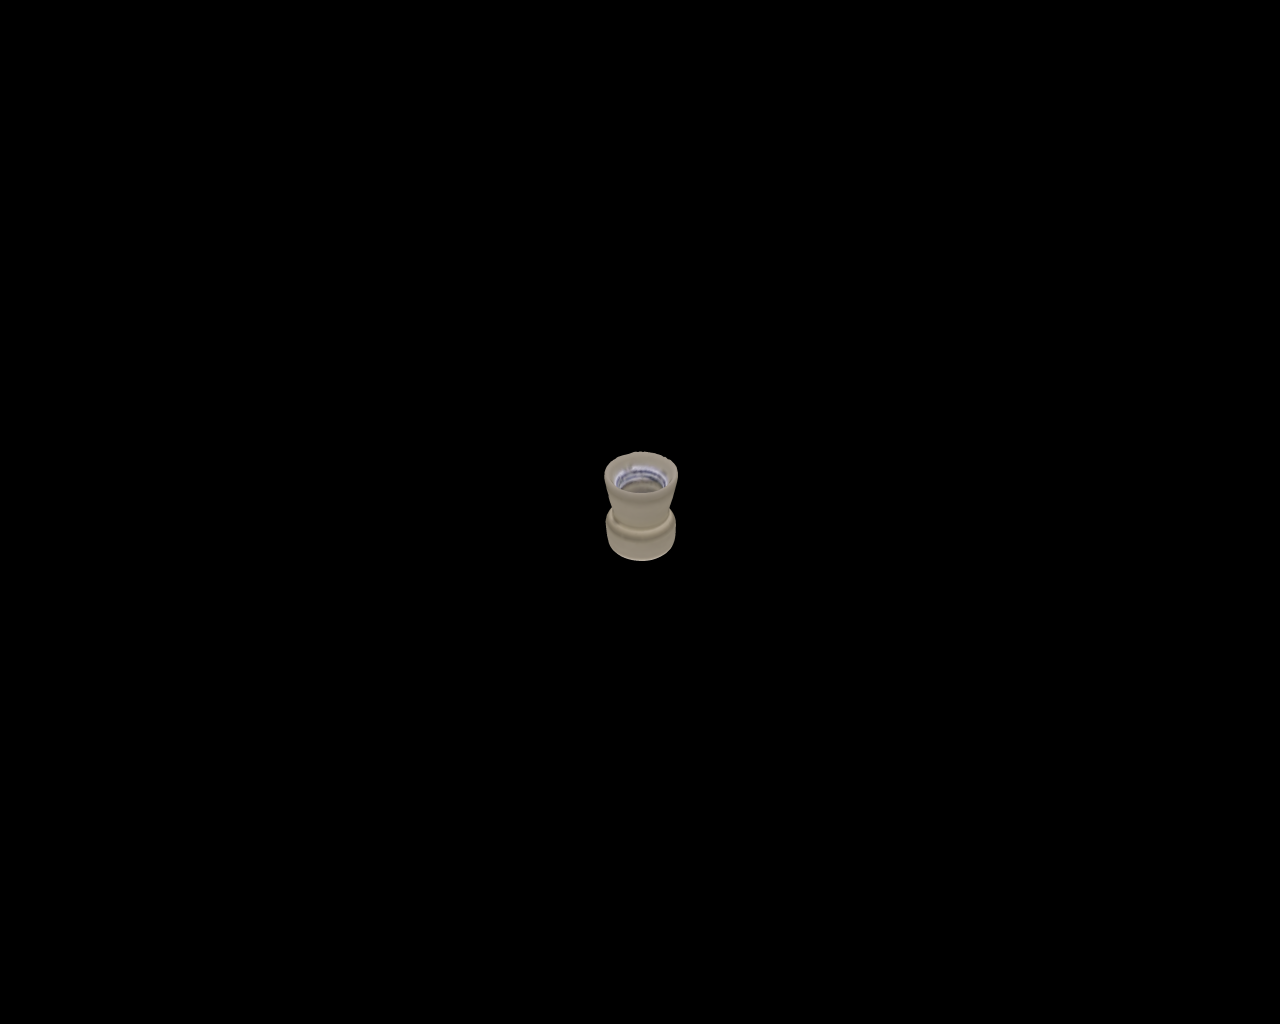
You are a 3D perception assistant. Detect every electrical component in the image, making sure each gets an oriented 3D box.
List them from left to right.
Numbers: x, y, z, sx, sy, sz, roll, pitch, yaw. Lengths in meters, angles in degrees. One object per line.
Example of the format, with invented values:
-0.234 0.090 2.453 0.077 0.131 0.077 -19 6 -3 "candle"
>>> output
0.001 -0.003 0.650 0.045 0.055 0.045 0 38 0 "electrical component"
